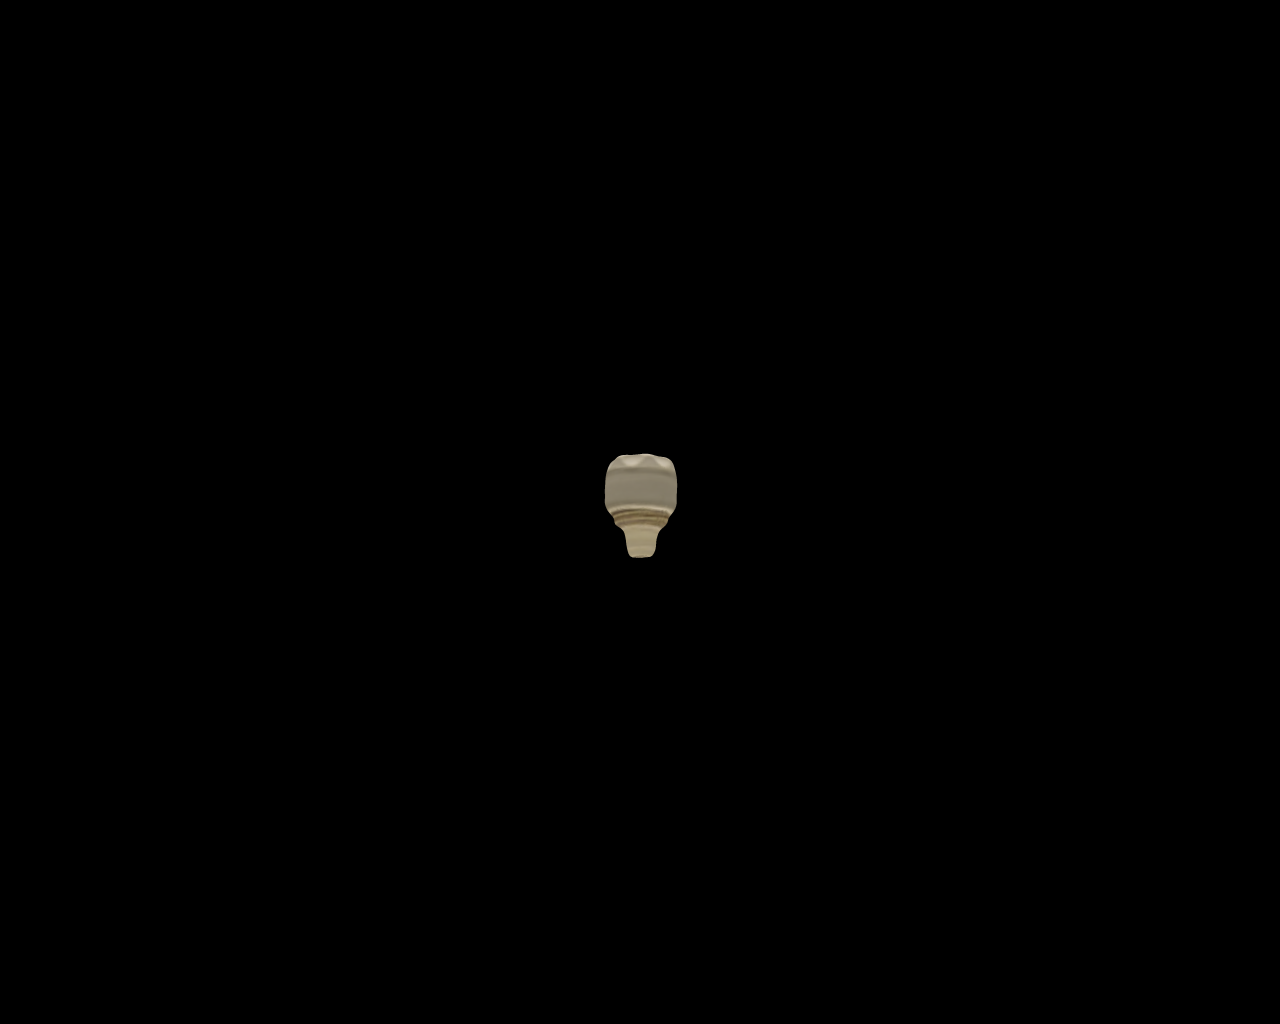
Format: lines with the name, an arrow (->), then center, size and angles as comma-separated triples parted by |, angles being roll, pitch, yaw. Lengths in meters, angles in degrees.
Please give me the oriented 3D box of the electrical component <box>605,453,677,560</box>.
electrical component -> 0.001, -0.003, 0.650 | 0.043, 0.062, 0.043 | 0, -9, 0
